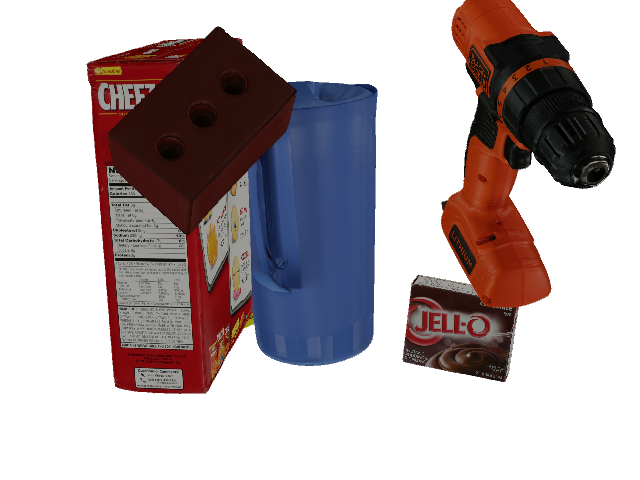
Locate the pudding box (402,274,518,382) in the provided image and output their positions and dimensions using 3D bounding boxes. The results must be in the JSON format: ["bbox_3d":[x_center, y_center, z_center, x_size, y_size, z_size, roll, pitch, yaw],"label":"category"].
[{"bbox_3d":[0.147,0.091,1.117,0.113,0.090,0.039,9,21,13],"label":"pudding box"}]

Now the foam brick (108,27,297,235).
[{"bbox_3d":[-0.057,-0.052,0.518,0.053,0.078,0.051,40,-16,4],"label":"foam brick"}]

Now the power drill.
[{"bbox_3d":[0.131,-0.046,0.705,0.057,0.188,0.184,-8,43,-10],"label":"power drill"}]

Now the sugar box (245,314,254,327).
[{"bbox_3d":[-0.104,-0.002,1.129,0.048,0.176,0.093,-21,28,-37],"label":"sugar box"}]

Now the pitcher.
[{"bbox_3d":[-0.016,-0.014,0.938,0.149,0.243,0.145,-10,19,-19],"label":"pitcher"}]

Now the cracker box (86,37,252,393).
[{"bbox_3d":[-0.097,-0.024,0.729,0.072,0.214,0.164,0,15,8],"label":"cracker box"}]
